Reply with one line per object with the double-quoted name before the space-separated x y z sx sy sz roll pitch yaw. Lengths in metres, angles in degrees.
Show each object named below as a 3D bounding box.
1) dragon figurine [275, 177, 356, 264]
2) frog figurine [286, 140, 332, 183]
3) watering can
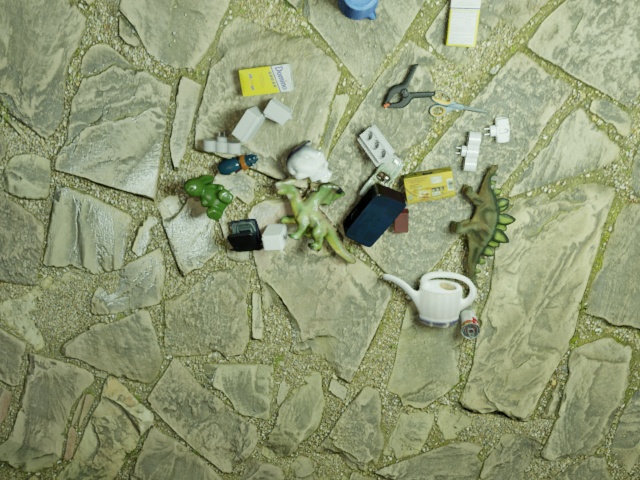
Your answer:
"dragon figurine" 0.006 -0.095 1.889 0.409 0.124 0.240 27 104 -12
"frog figurine" -0.037 -0.259 1.817 0.137 0.123 0.159 -40 90 1
"watering can" 0.407 0.217 1.936 0.347 0.106 0.220 2 112 6
